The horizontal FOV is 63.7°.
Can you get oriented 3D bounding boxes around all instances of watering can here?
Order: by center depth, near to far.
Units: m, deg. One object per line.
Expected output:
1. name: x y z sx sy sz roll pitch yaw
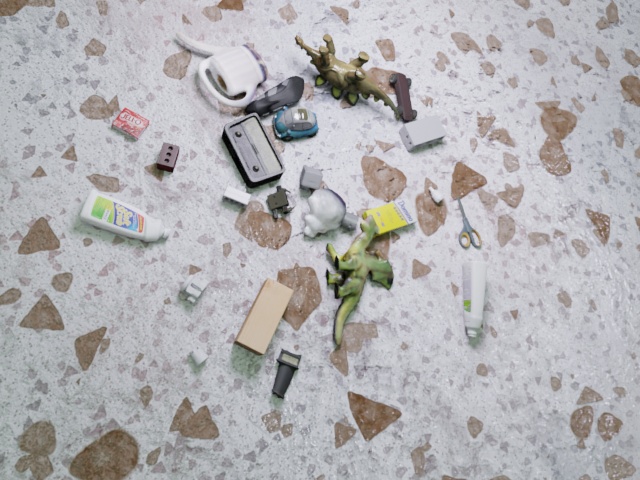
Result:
1. watering can: -0.320 -0.606 1.754 0.227 0.350 0.102 -31 -9 -23

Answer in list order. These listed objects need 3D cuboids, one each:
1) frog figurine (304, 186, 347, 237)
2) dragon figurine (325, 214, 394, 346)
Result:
1. frog figurine: 0.005 -0.084 1.669 0.135 0.161 0.123 49 -13 -24
2. dragon figurine: 0.141 0.123 1.669 0.243 0.411 0.122 -1 -2 -23
